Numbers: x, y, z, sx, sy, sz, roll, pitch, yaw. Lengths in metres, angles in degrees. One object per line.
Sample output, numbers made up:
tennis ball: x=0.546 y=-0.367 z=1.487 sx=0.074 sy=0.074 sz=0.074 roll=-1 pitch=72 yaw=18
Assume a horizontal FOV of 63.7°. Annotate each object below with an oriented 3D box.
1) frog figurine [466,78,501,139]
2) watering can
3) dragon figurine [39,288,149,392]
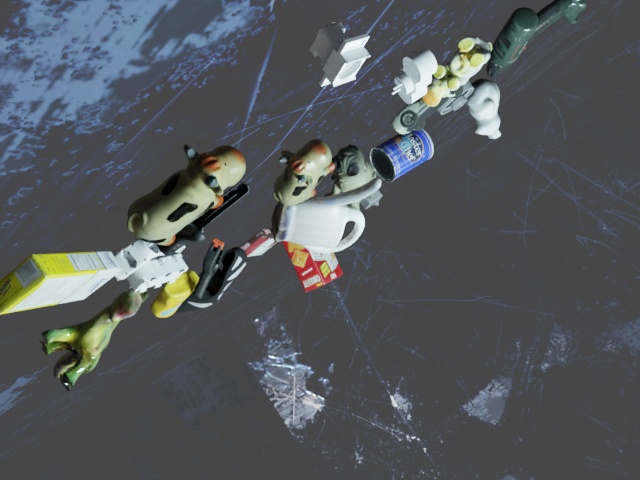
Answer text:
frog figurine: x=0.459 y=-0.360 z=1.420 sx=0.121 sy=0.160 sz=0.138 roll=-39 pitch=170 yaw=17
watering can: x=0.004 y=-0.061 z=1.216 sx=0.224 sy=0.106 sz=0.340 roll=8 pitch=149 yaw=-10
dragon figurine: x=-0.468 y=0.195 z=1.115 sx=0.246 sy=0.122 sz=0.405 roll=-39 pitch=-176 yaw=-33
